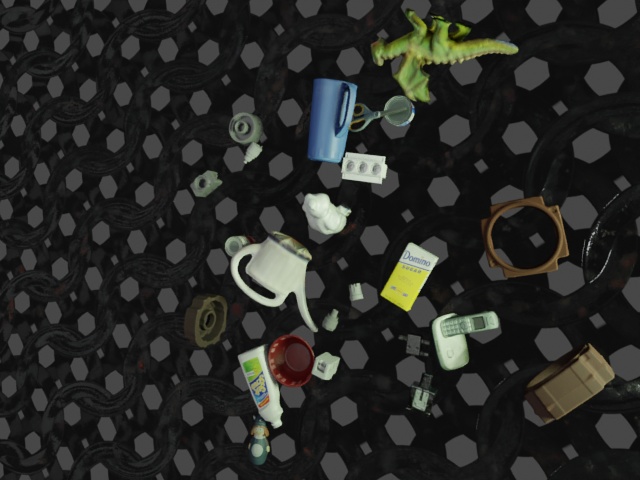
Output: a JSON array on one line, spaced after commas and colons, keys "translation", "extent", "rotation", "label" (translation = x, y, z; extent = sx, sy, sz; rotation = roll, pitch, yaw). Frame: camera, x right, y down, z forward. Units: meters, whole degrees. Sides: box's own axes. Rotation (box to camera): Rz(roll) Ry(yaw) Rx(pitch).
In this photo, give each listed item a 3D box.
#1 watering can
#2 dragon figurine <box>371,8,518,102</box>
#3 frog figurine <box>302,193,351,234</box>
[{"translation": [-0.105, 0.116, 1.600], "extent": [0.347, 0.104, 0.224], "rotation": [34, 89, -3], "label": "watering can"}, {"translation": [0.322, -0.512, 1.472], "extent": [0.414, 0.123, 0.238], "rotation": [32, 118, 22], "label": "dragon figurine"}, {"translation": [0.005, -0.077, 1.534], "extent": [0.138, 0.160, 0.121], "rotation": [40, 105, 17], "label": "frog figurine"}]
